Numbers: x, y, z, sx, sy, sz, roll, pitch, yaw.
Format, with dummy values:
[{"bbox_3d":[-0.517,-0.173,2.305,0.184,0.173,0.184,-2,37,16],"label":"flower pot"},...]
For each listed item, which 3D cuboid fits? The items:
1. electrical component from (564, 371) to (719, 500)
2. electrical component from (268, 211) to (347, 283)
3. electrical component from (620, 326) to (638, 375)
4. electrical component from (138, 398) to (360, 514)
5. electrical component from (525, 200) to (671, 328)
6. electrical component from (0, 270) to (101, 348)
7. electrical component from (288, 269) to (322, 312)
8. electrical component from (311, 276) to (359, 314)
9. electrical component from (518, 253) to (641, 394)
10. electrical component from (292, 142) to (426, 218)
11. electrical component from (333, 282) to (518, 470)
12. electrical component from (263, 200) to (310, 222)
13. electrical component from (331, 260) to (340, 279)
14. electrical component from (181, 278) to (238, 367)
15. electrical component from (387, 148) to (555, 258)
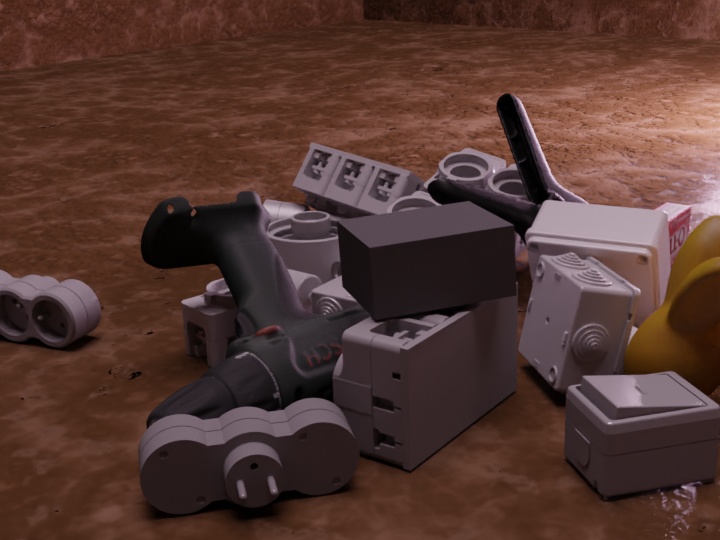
[{"bbox_3d":[0.189,0.101,0.699,0.096,0.061,0.061,-6,19,-13],"label":"electrical component"},{"bbox_3d":[-0.050,-0.027,1.104,0.108,0.060,0.108,-2,19,1],"label":"electrical component"},{"bbox_3d":[0.206,0.062,0.846,0.040,0.040,0.078,-5,19,-9],"label":"electrical component"},{"bbox_3d":[-0.068,0.124,0.675,0.138,0.052,0.073,-6,19,-11],"label":"electrical component"},{"bbox_3d":[0.203,0.002,0.907,0.109,0.108,0.056,8,45,27],"label":"electrical component"},{"bbox_3d":[-0.294,0.029,0.981,0.138,0.052,0.074,6,21,23],"label":"electrical component"},{"bbox_3d":[-0.070,0.019,1.005,0.078,0.040,0.040,13,24,38],"label":"electrical component"},{"bbox_3d":[0.015,0.034,0.939,0.100,0.048,0.100,11,23,33],"label":"electrical component"},{"bbox_3d":[0.165,0.041,0.825,0.048,0.099,0.099,6,16,-15],"label":"electrical component"},{"bbox_3d":[0.011,-0.077,1.156,0.150,0.061,0.089,21,-6,41],"label":"electrical component"},{"bbox_3d":[0.051,0.066,0.774,0.062,0.089,0.150,11,23,34],"label":"electrical component"},{"bbox_3d":[-0.082,-0.048,1.186,0.047,0.055,0.055,5,20,8],"label":"electrical component"},{"bbox_3d":[0.000,0.000,1.056,0.046,0.040,0.040,-22,27,-32],"label":"electrical component"},{"bbox_3d":[-0.103,0.039,0.923,0.089,0.055,0.050,-17,24,-37],"label":"electrical component"},{"bbox_3d":[0.102,-0.046,1.045,0.105,0.060,0.186,22,43,26],"label":"electrical component"}]
